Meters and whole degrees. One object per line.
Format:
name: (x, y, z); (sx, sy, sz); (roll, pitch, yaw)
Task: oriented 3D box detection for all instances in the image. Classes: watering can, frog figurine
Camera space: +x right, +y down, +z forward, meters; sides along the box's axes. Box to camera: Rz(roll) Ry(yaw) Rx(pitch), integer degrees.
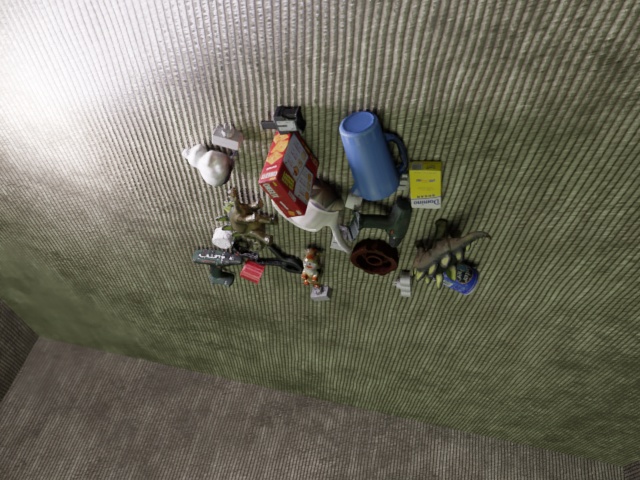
watering can: (0.005, -0.086, 1.717); (0.346, 0.106, 0.220); (31, 142, -13)
frog figurine: (-0.359, -0.241, 1.635); (0.159, 0.124, 0.136); (14, 166, -19)
